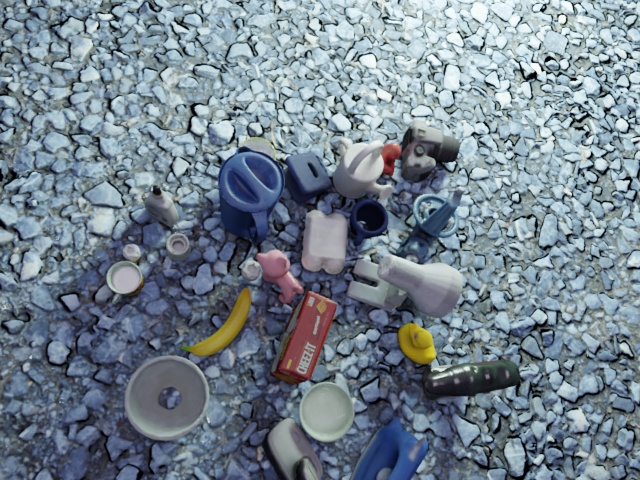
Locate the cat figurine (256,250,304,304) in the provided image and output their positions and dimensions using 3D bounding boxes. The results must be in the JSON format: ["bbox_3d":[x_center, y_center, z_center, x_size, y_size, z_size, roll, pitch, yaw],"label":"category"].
[{"bbox_3d":[-0.086,0.073,1.279,0.067,0.117,0.128,-41,85,-19],"label":"cat figurine"}]

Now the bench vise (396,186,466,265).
[{"bbox_3d":[0.270,-0.028,1.326,0.121,0.219,0.207,14,72,-7],"label":"bench vise"}]

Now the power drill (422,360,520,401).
[{"bbox_3d":[0.303,0.306,1.244,0.230,0.208,0.075,-6,75,-13],"label":"power drill"}]

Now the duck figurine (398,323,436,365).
[{"bbox_3d":[0.232,0.235,1.314,0.078,0.086,0.104,-33,83,-18],"label":"duck figurine"}]

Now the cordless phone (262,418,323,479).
[{"bbox_3d":[-0.047,0.438,1.147,0.094,0.185,0.147,-33,83,-18],"label":"cordless phone"}]

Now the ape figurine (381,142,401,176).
[{"bbox_3d":[0.173,-0.211,1.426,0.076,0.092,0.078,42,71,3],"label":"ape figurine"}]

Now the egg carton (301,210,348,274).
[{"bbox_3d":[0.012,0.005,1.344,0.107,0.069,0.150,7,73,-9],"label":"egg carton"}]

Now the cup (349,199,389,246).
[{"bbox_3d":[0.102,-0.028,1.358,0.092,0.095,0.118,27,71,-3],"label":"cup"}]

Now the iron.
[{"bbox_3d":[0.136,0.506,1.188,0.118,0.141,0.259,36,71,1],"label":"iron"}]

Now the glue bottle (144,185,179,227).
[{"bbox_3d":[-0.346,-0.083,1.241,0.078,0.173,0.037,35,71,0],"label":"glue bottle"}]

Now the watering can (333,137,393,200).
[{"bbox_3d":[0.104,-0.171,1.347,0.173,0.194,0.101,33,71,-1],"label":"watering can"}]

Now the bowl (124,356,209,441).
[{"bbox_3d":[-0.313,0.326,1.183,0.167,0.074,0.167,3,74,-11],"label":"bowl"}]

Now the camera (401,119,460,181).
[{"bbox_3d":[0.283,-0.227,1.449,0.137,0.100,0.143,9,73,-9],"label":"camera"}]

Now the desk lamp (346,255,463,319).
[{"bbox_3d":[0.185,0.099,1.276,0.203,0.213,0.118,18,72,-6],"label":"desk lamp"}]

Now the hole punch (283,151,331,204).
[{"bbox_3d":[-0.030,-0.158,1.370,0.101,0.091,0.108,-26,81,-17],"label":"hole punch"}]
